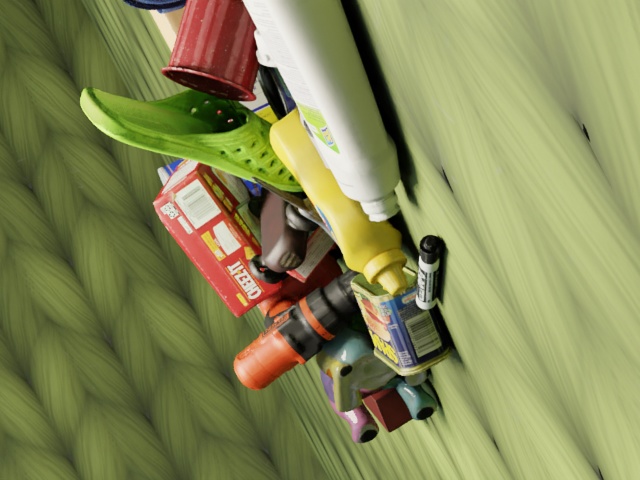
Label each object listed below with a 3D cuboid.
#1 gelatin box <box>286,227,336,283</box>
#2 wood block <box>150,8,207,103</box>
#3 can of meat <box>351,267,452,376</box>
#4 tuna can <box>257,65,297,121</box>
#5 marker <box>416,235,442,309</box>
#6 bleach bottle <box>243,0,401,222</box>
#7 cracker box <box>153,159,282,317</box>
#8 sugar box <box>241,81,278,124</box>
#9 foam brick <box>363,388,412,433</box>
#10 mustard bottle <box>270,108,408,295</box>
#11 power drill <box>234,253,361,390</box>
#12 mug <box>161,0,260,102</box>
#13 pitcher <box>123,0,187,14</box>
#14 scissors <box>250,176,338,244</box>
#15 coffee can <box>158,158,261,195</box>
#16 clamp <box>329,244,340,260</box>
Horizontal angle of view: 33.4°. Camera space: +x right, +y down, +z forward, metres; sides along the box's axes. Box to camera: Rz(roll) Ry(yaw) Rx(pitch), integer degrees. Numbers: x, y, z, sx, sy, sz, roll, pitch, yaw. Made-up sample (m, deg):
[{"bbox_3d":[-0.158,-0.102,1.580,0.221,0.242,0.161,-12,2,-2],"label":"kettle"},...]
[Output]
[{"bbox_3d":[-0.008,0.002,1.175,0.030,0.089,0.073,38,176,-14],"label":"gelatin box"},{"bbox_3d":[-0.137,-0.264,1.136,0.206,0.090,0.091,61,170,4],"label":"wood block"},{"bbox_3d":[0.076,0.073,1.036,0.084,0.057,0.102,68,168,-16],"label":"can of meat"},{"bbox_3d":[-0.035,-0.156,1.059,0.086,0.033,0.086,61,170,18],"label":"tuna can"},{"bbox_3d":[0.094,0.028,0.927,0.020,0.020,0.121,58,169,25],"label":"marker"},{"bbox_3d":[0.004,-0.128,0.856,0.251,0.068,0.103,65,171,-26],"label":"bleach bottle"},{"bbox_3d":[-0.114,-0.019,1.269,0.164,0.072,0.213,54,-172,-12],"label":"cracker box"},{"bbox_3d":[-0.075,-0.138,1.281,0.176,0.048,0.093,69,168,-17],"label":"sugar box"},{"bbox_3d":[0.083,0.189,1.316,0.053,0.051,0.078,67,169,-27],"label":"foam brick"},{"bbox_3d":[0.026,-0.030,0.998,0.192,0.058,0.096,58,-174,21],"label":"mustard bottle"},{"bbox_3d":[-0.012,0.070,1.174,0.057,0.184,0.187,50,-169,-11],"label":"power drill"},{"bbox_3d":[-0.097,-0.183,1.013,0.117,0.093,0.081,180,105,-75],"label":"mug"},{"bbox_3d":[-0.173,-0.343,1.006,0.144,0.149,0.243,5,-125,-59],"label":"pitcher"},{"bbox_3d":[-0.010,-0.040,1.059,0.201,0.016,0.096,37,-157,-40],"label":"scissors"},{"bbox_3d":[-0.137,-0.082,1.464,0.103,0.140,0.103,60,170,17],"label":"coffee can"},{"bbox_3d":[-0.024,-0.021,1.351,0.164,0.036,0.210,65,168,-9],"label":"clamp"}]
